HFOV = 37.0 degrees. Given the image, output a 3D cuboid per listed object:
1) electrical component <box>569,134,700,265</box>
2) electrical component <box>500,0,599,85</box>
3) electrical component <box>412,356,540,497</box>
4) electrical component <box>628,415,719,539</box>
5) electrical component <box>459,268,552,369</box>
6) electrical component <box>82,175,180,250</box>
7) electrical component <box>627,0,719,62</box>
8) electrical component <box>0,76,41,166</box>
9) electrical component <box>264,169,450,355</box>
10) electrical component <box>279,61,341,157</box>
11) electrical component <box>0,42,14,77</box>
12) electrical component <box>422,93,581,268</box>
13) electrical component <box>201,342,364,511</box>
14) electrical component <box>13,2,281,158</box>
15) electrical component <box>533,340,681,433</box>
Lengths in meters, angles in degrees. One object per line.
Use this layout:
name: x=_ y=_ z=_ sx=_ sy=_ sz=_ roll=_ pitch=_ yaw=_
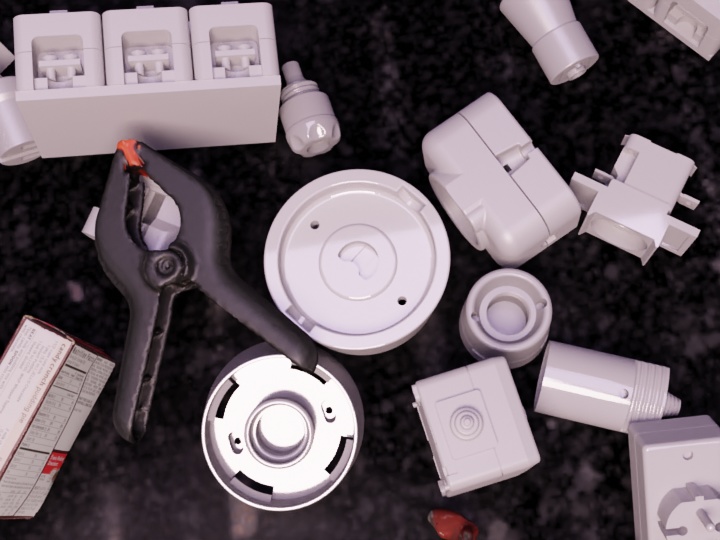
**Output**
electrical component: x=0.170 y=-0.045 z=0.659 sx=0.081 sy=0.042 sz=0.063 roll=26 pitch=77 yaw=9
electrical component: x=0.124 y=-0.153 z=0.690 sx=0.044 sy=0.044 sz=0.065 roll=-27 pitch=80 yaw=-3
electrical component: x=0.067 y=0.088 z=0.604 sx=0.061 sy=0.096 sz=0.061 roll=-17 pitch=75 yaw=-1
electrical component: x=0.179 y=0.132 z=0.582 sx=0.047 sy=0.075 sz=0.083 roll=-6 pitch=102 yaw=2
electrical component: x=0.088 y=0.028 z=0.643 sx=0.055 sy=0.047 sz=0.055 roll=-1 pitch=76 yaw=4
electrical component: x=-0.124 y=-0.033 z=0.668 sx=0.078 sy=0.058 sz=0.057 roll=22 pitch=81 yaw=9
electrical component: x=0.199 y=-0.222 z=0.691 sx=0.150 sy=0.061 sz=0.089 roll=41 pitch=83 yaw=12
electrical component: x=-0.227 y=-0.096 z=0.700 sx=0.040 sy=0.040 sz=0.046 roll=-25 pitch=81 yaw=-3
electrical component: x=0.000 y=0.000 z=0.649 sx=0.108 sy=0.060 sz=0.108 roll=-1 pitch=76 yaw=4
electrical component: x=-0.036 y=-0.106 z=0.692 sx=0.035 sy=0.035 sz=0.061 roll=-19 pitch=73 yaw=-1
electrical component: x=-0.273 y=-0.140 z=0.713 sx=0.081 sy=0.042 sz=0.063 roll=41 pitch=84 yaw=13
electrical component: x=0.082 y=-0.051 z=0.658 sx=0.059 sy=0.053 sz=0.095 roll=-34 pitch=74 yaw=-3
electrical component: x=-0.047 y=0.092 z=0.640 sx=0.099 sy=0.064 sz=0.099 roll=0 pitch=89 yaw=-1
electrical component: x=-0.128 y=-0.118 z=0.660 sx=0.150 sy=0.089 sz=0.061 roll=-5 pitch=75 yaw=-8
electrical component: x=0.146 y=0.071 z=0.630 sx=0.081 sy=0.043 sz=0.043 roll=13 pitch=77 yaw=7
